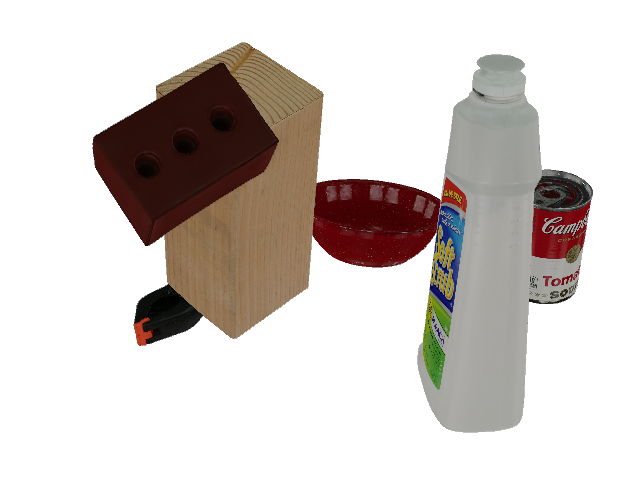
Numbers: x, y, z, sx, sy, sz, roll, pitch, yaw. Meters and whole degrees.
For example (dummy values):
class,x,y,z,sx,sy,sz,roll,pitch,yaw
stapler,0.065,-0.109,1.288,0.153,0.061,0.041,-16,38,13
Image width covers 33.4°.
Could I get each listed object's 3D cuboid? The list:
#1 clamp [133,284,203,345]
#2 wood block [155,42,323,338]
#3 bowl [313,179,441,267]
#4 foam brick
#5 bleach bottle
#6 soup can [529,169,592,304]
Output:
class,x,y,z,sx,sy,sz,roll,pitch,yaw
clamp,-0.146,0.065,1.224,0.120,0.039,0.171,-1,31,26
wood block,-0.065,-0.035,0.835,0.090,0.206,0.090,-34,56,-31
bowl,0.052,-0.014,1.119,0.162,0.055,0.162,4,21,-2
foam brick,-0.070,-0.043,0.543,0.078,0.053,0.051,-34,-4,-15
bleach bottle,0.105,0.000,0.695,0.068,0.251,0.102,-3,30,-4
soup can,0.201,-0.003,0.953,0.068,0.102,0.068,0,33,0
